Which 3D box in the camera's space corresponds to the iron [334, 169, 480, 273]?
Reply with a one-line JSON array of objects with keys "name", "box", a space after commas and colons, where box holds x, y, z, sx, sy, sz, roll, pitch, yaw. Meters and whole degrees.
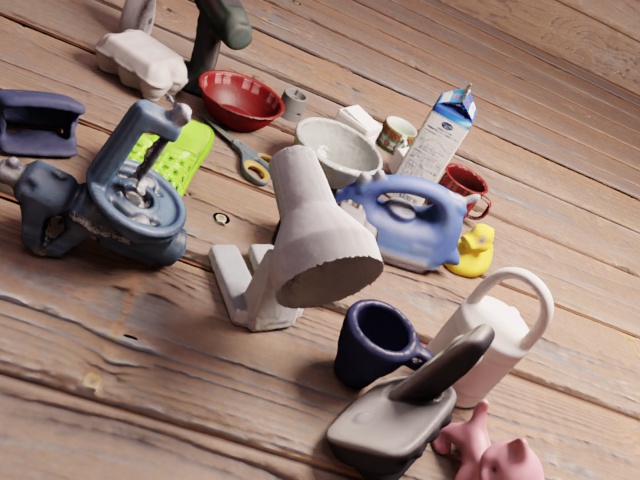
[{"name": "iron", "box": [0.121, -0.049, 0.908, 0.259, 0.141, 0.118, 16, 37, -17]}]

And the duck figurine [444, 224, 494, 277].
[{"name": "duck figurine", "box": [0.267, 0.010, 0.980, 0.105, 0.086, 0.077, -6, 47, -38]}]

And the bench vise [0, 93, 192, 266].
[{"name": "bench vise", "box": [-0.230, -0.062, 0.619, 0.208, 0.219, 0.121, -1, 44, -34]}]

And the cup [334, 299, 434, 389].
[{"name": "cup", "box": [0.068, 0.138, 0.680, 0.118, 0.095, 0.092, 28, 35, 0]}]

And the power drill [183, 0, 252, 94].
[{"name": "power drill", "box": [-0.213, -0.388, 1.046, 0.076, 0.208, 0.229, -13, 52, -43]}]

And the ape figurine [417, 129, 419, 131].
[{"name": "ape figurine", "box": [0.246, -0.224, 1.252, 0.076, 0.092, 0.078, 18, 36, -13]}]

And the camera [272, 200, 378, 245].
[{"name": "camera", "box": [0.007, 0.003, 0.802, 0.143, 0.100, 0.137, 25, 35, -5]}]

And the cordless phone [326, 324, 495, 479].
[{"name": "cordless phone", "box": [0.099, 0.161, 0.594, 0.094, 0.185, 0.148, 40, 37, 16]}]

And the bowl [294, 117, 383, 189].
[{"name": "bowl", "box": [0.022, -0.141, 1.013, 0.168, 0.074, 0.167, 18, 37, -14]}]

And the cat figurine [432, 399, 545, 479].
[{"name": "cat figurine", "box": [0.191, 0.236, 0.620, 0.067, 0.117, 0.127, 9, 39, -24]}]

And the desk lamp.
[{"name": "desk lamp", "box": [-0.036, 0.013, 0.662, 0.118, 0.213, 0.202, 0, 44, -34]}]

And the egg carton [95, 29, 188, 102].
[{"name": "egg carton", "box": [-0.309, -0.308, 1.001, 0.150, 0.069, 0.107, 33, 36, 7]}]

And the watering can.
[{"name": "watering can", "box": [0.211, 0.119, 0.713, 0.101, 0.194, 0.173, 31, 35, 4]}]

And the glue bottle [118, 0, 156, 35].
[{"name": "glue bottle", "box": [-0.337, -0.468, 1.092, 0.037, 0.173, 0.078, 30, 35, 3]}]

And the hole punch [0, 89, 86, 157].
[{"name": "hole punch", "box": [-0.381, -0.174, 0.767, 0.109, 0.091, 0.101, -3, 46, -36]}]
